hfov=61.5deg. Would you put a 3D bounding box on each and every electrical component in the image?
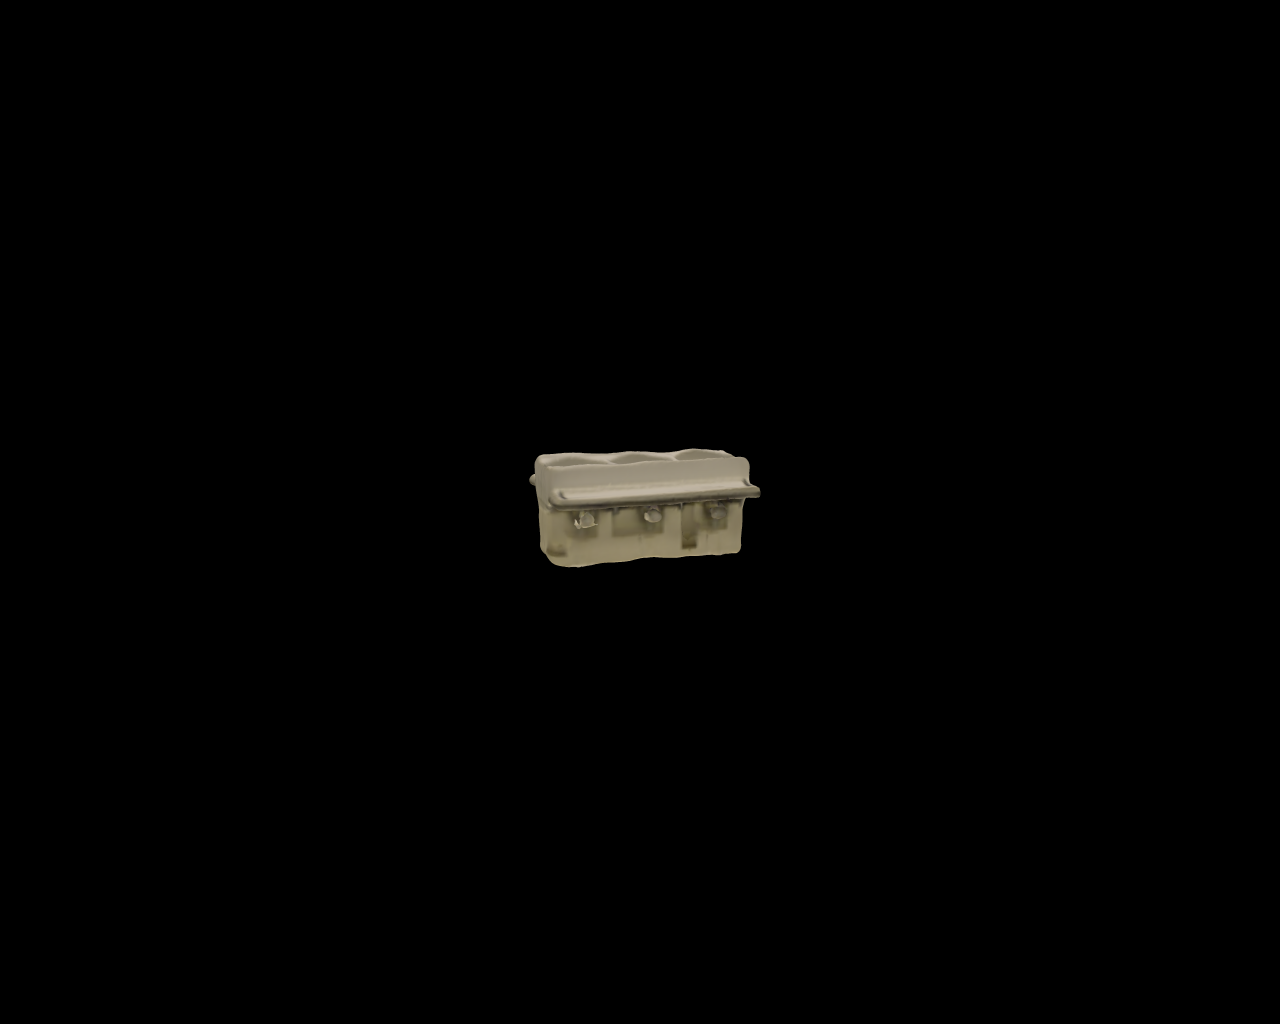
[{"bbox_3d":[0.001,-0.003,0.650,0.121,0.063,0.079,-3,12,-16],"label":"electrical component"}]
